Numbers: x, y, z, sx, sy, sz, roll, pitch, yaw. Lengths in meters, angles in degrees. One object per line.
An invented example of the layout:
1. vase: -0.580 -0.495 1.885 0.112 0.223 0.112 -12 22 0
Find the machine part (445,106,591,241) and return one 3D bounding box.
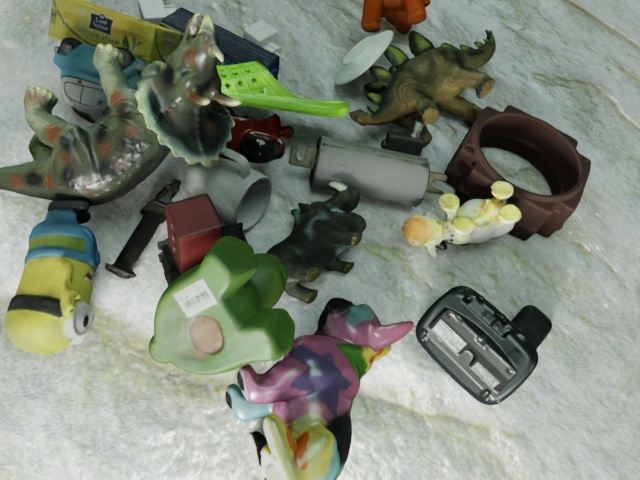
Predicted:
1. machine part: 0.321 -0.115 0.871 0.201 0.087 0.201 31 57 8

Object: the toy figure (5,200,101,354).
1. toy figure: -0.305 0.042 0.621 0.089 0.082 0.180 -10 65 3

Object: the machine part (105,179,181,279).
1. machine part: -0.223 -0.013 0.686 0.039 0.084 0.139 37 60 -25

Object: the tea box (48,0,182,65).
1. tea box: -0.318 -0.319 0.839 0.170 0.068 0.098 19 19 3

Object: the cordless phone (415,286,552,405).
1. cordless phone: 0.231 0.112 0.713 0.147 0.088 0.184 44 47 17

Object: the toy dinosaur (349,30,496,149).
1. toy dinosaur: 0.209 -0.289 0.953 0.471 0.105 0.199 -28 63 -34

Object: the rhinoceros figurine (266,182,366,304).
1. rhinoceros figurine: -0.002 -0.002 0.732 0.112 0.073 0.190 31 56 21

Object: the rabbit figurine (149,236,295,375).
1. rabbit figurine: -0.090 0.074 0.564 0.121 0.159 0.170 51 20 0

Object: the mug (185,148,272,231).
1. mug: -0.132 -0.078 0.731 0.107 0.109 0.081 26 54 19

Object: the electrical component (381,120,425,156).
1. electrical component: 0.127 -0.146 0.841 0.063 0.094 0.021 9 35 -10

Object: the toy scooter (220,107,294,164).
1. toy scooter: -0.114 -0.160 0.797 0.184 0.075 0.135 20 29 23

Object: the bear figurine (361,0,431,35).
1. bear figurine: 0.146 -0.430 1.005 0.120 0.195 0.132 -4 86 16

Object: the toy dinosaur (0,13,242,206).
1. toy dinosaur: -0.267 -0.117 0.672 0.405 0.131 0.192 -35 66 7

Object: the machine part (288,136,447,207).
1. machine part: 0.073 -0.102 0.809 0.243 0.079 0.079 10 55 -8

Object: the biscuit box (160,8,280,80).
1. biscuit box: -0.168 -0.311 0.902 0.203 0.059 0.063 29 53 7

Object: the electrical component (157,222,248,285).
1. electrical component: -0.131 0.052 0.669 0.115 0.058 0.134 -16 61 -20

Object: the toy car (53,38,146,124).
1. toy car: -0.317 -0.220 0.783 0.162 0.109 0.103 16 77 7

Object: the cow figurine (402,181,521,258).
1. cow figurine: 0.200 -0.021 0.786 0.167 0.098 0.068 -14 65 0

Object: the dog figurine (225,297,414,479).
1. dog figurine: 0.019 0.164 0.600 0.219 0.108 0.192 -18 62 -26
